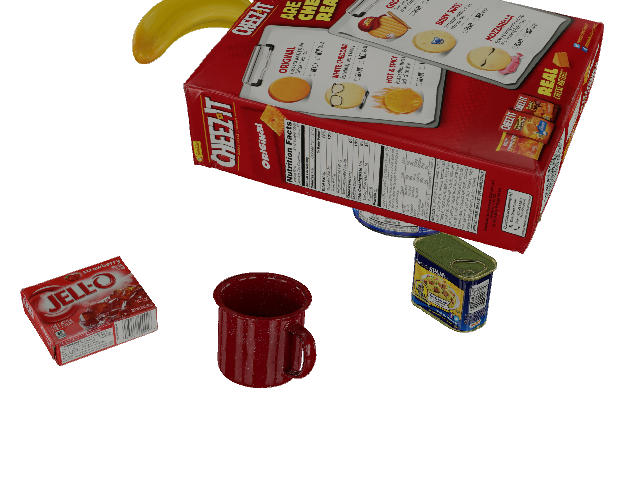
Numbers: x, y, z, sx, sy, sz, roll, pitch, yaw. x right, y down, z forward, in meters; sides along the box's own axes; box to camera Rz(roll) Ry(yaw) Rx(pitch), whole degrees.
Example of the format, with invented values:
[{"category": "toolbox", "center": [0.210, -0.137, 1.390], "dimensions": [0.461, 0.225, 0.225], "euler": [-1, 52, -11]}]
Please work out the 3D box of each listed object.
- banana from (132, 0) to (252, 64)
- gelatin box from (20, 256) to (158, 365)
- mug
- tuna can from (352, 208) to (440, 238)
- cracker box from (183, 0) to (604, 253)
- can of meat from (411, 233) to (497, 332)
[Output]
[{"category": "banana", "center": [-0.118, -0.210, 1.024], "dimensions": [0.070, 0.037, 0.197], "euler": [44, 38, 19]}, {"category": "gelatin box", "center": [-0.187, 0.055, 0.862], "dimensions": [0.089, 0.030, 0.073], "euler": [-19, 44, -26]}, {"category": "mug", "center": [-0.048, 0.091, 1.014], "dimensions": [0.117, 0.081, 0.093], "euler": [24, 32, 36]}, {"category": "tuna can", "center": [0.068, -0.036, 0.853], "dimensions": [0.086, 0.034, 0.086], "euler": [1, 30, -1]}, {"category": "cracker box", "center": [0.049, -0.090, 0.657], "dimensions": [0.214, 0.072, 0.164], "euler": [16, 46, 16]}, {"category": "can of meat", "center": [0.154, 0.049, 1.254], "dimensions": [0.057, 0.084, 0.102], "euler": [-23, 40, -33]}]
